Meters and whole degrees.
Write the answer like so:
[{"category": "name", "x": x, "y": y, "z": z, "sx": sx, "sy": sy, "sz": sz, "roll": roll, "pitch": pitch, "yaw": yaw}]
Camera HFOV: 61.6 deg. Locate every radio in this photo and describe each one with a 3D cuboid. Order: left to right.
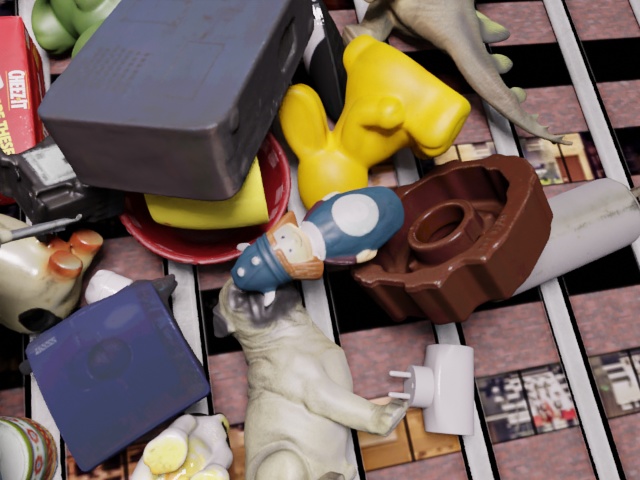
[{"category": "radio", "x": -0.091, "y": -0.140, "z": 0.411, "sx": 0.131, "sy": 0.073, "sz": 0.229, "roll": 10, "pitch": 57, "yaw": 11}]

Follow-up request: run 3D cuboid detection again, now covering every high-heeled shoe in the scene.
[{"category": "high-heeled shoe", "x": -0.059, "y": -0.235, "z": 0.585, "sx": 0.145, "sy": 0.086, "sz": 0.248, "roll": -14, "pitch": 89, "yaw": 17}]

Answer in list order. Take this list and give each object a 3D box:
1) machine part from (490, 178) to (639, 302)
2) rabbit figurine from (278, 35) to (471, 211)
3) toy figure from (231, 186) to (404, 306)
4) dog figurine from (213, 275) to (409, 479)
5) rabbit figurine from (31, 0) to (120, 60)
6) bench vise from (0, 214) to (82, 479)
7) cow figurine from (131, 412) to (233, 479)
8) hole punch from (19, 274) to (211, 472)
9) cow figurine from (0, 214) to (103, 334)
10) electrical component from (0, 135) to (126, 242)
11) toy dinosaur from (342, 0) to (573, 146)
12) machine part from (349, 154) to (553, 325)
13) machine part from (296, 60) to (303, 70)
[{"category": "machine part", "x": 0.230, "y": -0.001, "z": 0.540, "sx": 0.243, "sy": 0.079, "sz": 0.079, "roll": -21, "pitch": 77, "yaw": -15}, {"category": "rabbit figurine", "x": 0.034, "y": -0.094, "z": 0.510, "sx": 0.162, "sy": 0.122, "sz": 0.173, "roll": 32, "pitch": 105, "yaw": -10}, {"category": "toy figure", "x": -0.002, "y": -0.002, "z": 0.447, "sx": 0.154, "sy": 0.057, "sz": 0.064, "roll": -24, "pitch": 45, "yaw": -25}, {"category": "dog figurine", "x": -0.043, "y": 0.132, "z": 0.454, "sx": 0.191, "sy": 0.121, "sz": 0.172, "roll": 38, "pitch": 67, "yaw": 19}, {"category": "rabbit figurine", "x": -0.196, "y": -0.195, "z": 0.520, "sx": 0.159, "sy": 0.121, "sz": 0.170, "roll": -3, "pitch": 56, "yaw": -32}, {"category": "bench vise", "x": -0.253, "y": 0.096, "z": 0.345, "sx": 0.224, "sy": 0.129, "sz": 0.240, "roll": -28, "pitch": 82, "yaw": 12}, {"category": "cow figurine", "x": -0.133, "y": 0.209, "z": 0.414, "sx": 0.068, "sy": 0.098, "sz": 0.167, "roll": 39, "pitch": 93, "yaw": -2}, {"category": "hole punch", "x": -0.157, "y": 0.102, "z": 0.425, "sx": 0.142, "sy": 0.092, "sz": 0.115, "roll": -31, "pitch": 95, "yaw": -13}, {"category": "cow figurine", "x": -0.298, "y": 0.021, "z": 0.441, "sx": 0.195, "sy": 0.085, "sz": 0.127, "roll": 23, "pitch": 109, "yaw": -16}, {"category": "electrical component", "x": -0.195, "y": -0.057, "z": 0.448, "sx": 0.075, "sy": 0.047, "sz": 0.119, "roll": 43, "pitch": 46, "yaw": 14}, {"category": "toy dinosaur", "x": 0.114, "y": -0.286, "z": 0.603, "sx": 0.198, "sy": 0.105, "sz": 0.471, "roll": -23, "pitch": 82, "yaw": -19}, {"category": "machine part", "x": 0.114, "y": -0.003, "z": 0.478, "sx": 0.179, "sy": 0.179, "sz": 0.056, "roll": -50, "pitch": 117, "yaw": -19}, {"category": "machine part", "x": -0.072, "y": -0.219, "z": 0.537, "sx": 0.039, "sy": 0.084, "sz": 0.138, "roll": -38, "pitch": 101, "yaw": -17}]
